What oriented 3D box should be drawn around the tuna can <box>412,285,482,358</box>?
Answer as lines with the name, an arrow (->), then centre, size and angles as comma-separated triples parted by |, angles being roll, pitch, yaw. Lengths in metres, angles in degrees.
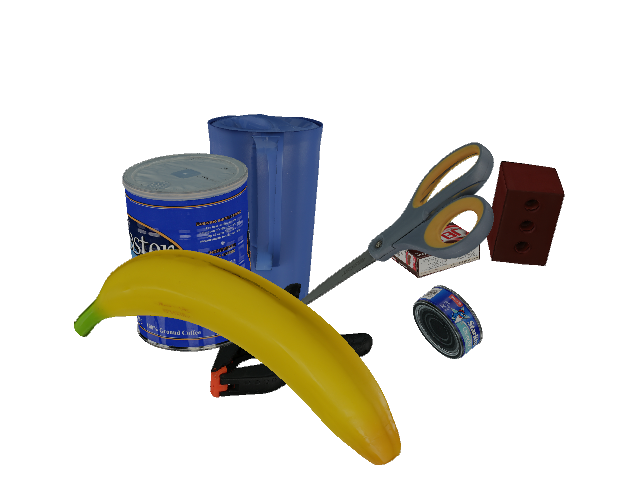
tuna can -> 0.149, 0.098, 1.264 | 0.033, 0.086, 0.086 | -35, 15, -23

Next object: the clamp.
clamp -> -0.047, 0.100, 1.071 | 0.171, 0.039, 0.120 | -18, 37, -31

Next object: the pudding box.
pudding box -> 0.169, 0.011, 1.595 | 0.113, 0.039, 0.090 | -18, 28, -22

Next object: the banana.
banana -> -0.040, 0.049, 0.560 | 0.198, 0.070, 0.037 | 21, 26, 21

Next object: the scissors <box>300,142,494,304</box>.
scissors -> 0.056, 0.012, 0.782 | 0.016, 0.202, 0.096 | 31, 24, -32

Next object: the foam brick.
foam brick -> 0.185, -0.025, 0.972 | 0.053, 0.078, 0.051 | 6, 32, -1

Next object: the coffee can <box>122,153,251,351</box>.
coffee can -> -0.109, 0.008, 0.900 | 0.103, 0.140, 0.103 | -1, 22, 0

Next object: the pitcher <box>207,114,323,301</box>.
pitcher -> -0.066, -0.023, 1.248 | 0.145, 0.243, 0.148 | 13, 19, 38
